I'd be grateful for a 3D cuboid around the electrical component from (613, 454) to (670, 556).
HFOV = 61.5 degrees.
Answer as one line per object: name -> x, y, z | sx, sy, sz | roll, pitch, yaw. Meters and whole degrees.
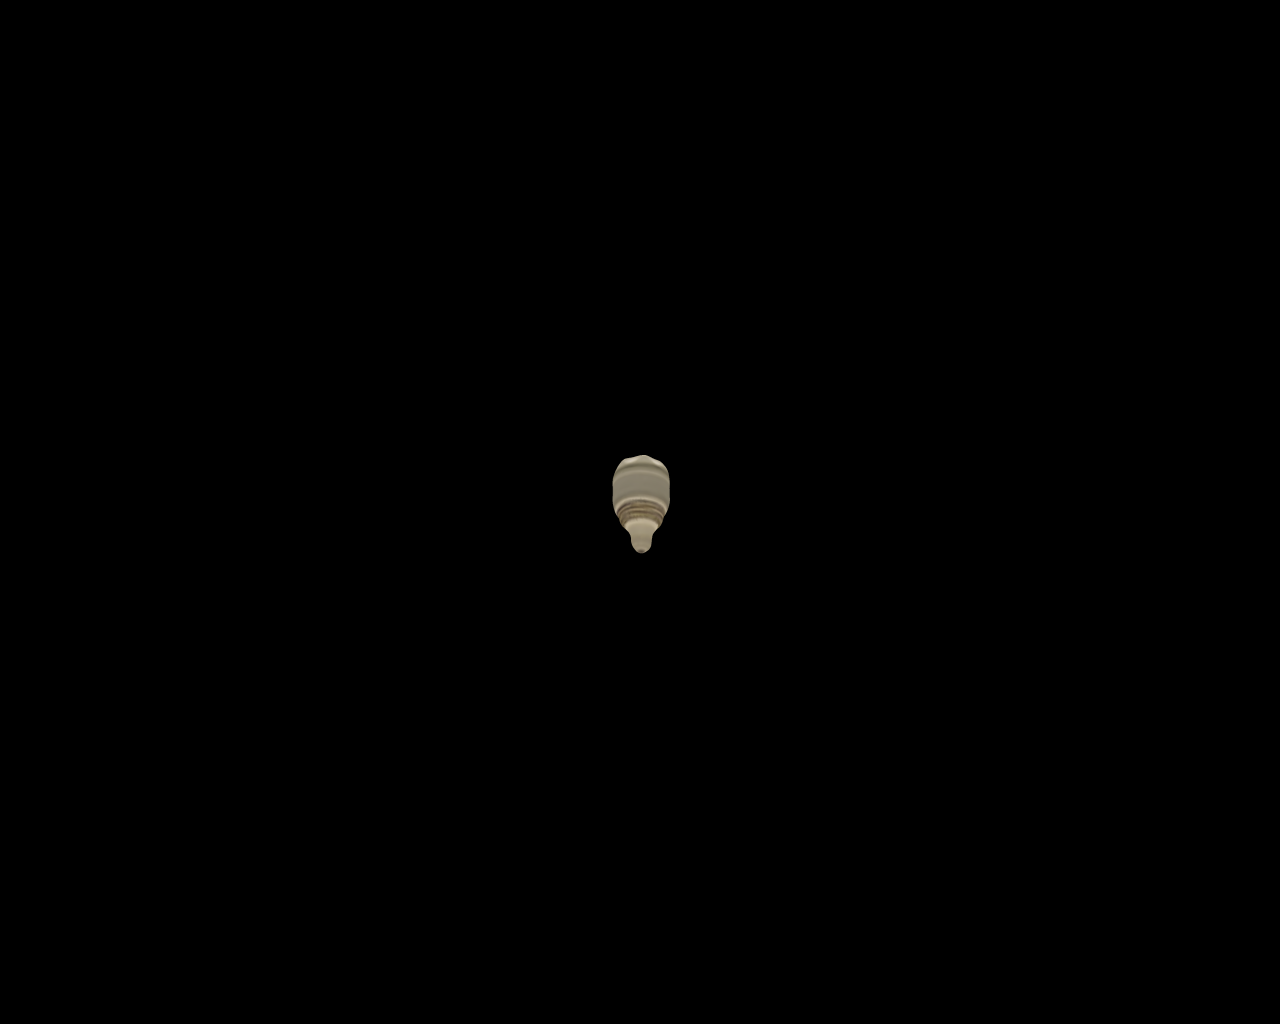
electrical component -> 0.001, -0.003, 0.650 | 0.035, 0.061, 0.035 | 0, -30, 0
